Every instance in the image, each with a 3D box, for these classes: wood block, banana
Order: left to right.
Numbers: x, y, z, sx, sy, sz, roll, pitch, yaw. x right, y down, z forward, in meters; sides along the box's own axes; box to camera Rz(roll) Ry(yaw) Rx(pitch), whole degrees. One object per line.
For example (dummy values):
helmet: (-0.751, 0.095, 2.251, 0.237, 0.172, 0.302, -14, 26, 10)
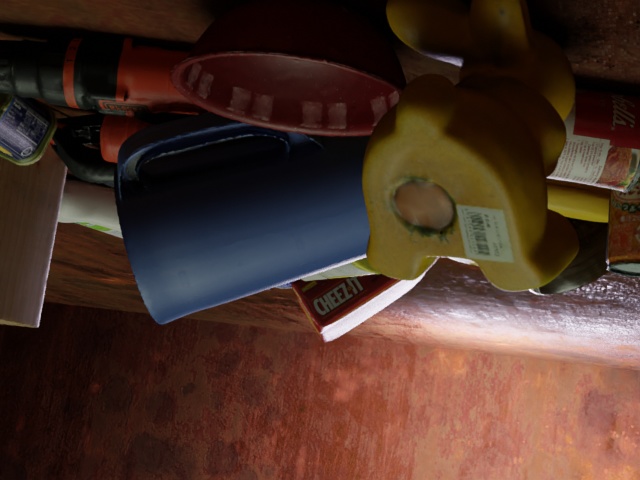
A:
wood block: (-0.309, -0.028, 1.007, 0.091, 0.206, 0.090, 3, 169, 26)
banana: (0.215, -0.040, 0.998, 0.197, 0.037, 0.070, 10, 169, -11)

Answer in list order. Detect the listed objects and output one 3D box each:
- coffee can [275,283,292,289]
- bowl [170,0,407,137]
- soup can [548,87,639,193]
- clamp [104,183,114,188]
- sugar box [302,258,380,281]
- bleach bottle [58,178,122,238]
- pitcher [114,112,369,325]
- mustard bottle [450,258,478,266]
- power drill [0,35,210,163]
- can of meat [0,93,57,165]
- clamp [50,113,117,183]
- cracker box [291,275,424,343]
coffee can: (-0.066, -0.004, 1.254, 0.103, 0.103, 0.140, 4, 170, 24)
bowl: (-0.013, -0.116, 0.691, 0.162, 0.055, 0.162, 8, 170, 1)
soup can: (0.170, -0.074, 0.746, 0.102, 0.068, 0.068, 9, 170, -1)
clamp: (-0.221, -0.079, 1.140, 0.165, 0.036, 0.209, 6, 170, 17)
sugar box: (-0.007, 0.001, 1.088, 0.093, 0.048, 0.176, 32, 166, -20)
bleach bottle: (-0.260, -0.035, 1.362, 0.250, 0.068, 0.103, 16, 167, -29)
pitcher: (-0.034, -0.033, 0.835, 0.243, 0.145, 0.149, -15, -179, 1)
mustard bottle: (0.171, -0.009, 1.145, 0.096, 0.058, 0.191, -14, 165, 15)
power drill: (-0.162, -0.108, 0.857, 0.184, 0.057, 0.187, 7, 170, 5)
can of meat: (-0.283, -0.112, 0.887, 0.102, 0.057, 0.084, 25, 173, 15)
clamp: (-0.165, -0.082, 0.981, 0.171, 0.120, 0.039, 25, 135, 14)
cracker box: (0.054, 0.049, 1.302, 0.164, 0.072, 0.214, -33, 172, -4)
